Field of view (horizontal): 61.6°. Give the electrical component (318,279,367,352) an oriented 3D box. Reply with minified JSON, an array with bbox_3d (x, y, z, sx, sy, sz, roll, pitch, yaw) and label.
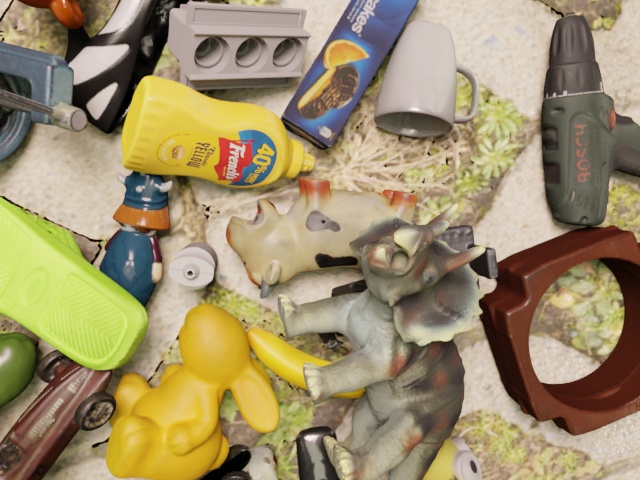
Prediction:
[{"bbox_3d":[0.045,0.082,0.584,0.102,0.045,0.078,-11,141,-19],"label":"electrical component"}]

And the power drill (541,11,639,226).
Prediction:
[{"bbox_3d":[0.349,-0.128,0.599,0.207,0.086,0.231,2,97,-11],"label":"power drill"}]

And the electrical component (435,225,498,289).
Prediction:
[{"bbox_3d":[0.139,0.023,0.568,0.048,0.119,0.074,-10,100,-7],"label":"electrical component"}]

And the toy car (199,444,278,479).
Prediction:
[{"bbox_3d":[-0.133,0.294,0.584,0.202,0.073,0.056,-34,99,-3],"label":"toy car"}]

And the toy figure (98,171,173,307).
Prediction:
[{"bbox_3d":[-0.190,-0.004,0.555,0.064,0.058,0.154,13,90,-24],"label":"toy figure"}]

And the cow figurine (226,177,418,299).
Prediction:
[{"bbox_3d":[-0.001,-0.002,0.568,0.195,0.085,0.127,5,94,-12],"label":"cow figurine"}]

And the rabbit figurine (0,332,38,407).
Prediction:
[{"bbox_3d":[-0.368,0.139,0.518,0.170,0.121,0.159,2,101,-13],"label":"rabbit figurine"}]

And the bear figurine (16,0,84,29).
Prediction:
[{"bbox_3d":[-0.244,-0.290,0.459,0.132,0.120,0.196,-41,62,9],"label":"bear figurine"}]

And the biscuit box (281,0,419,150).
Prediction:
[{"bbox_3d":[0.034,-0.195,0.561,0.063,0.059,0.202,31,91,-9],"label":"biscuit box"}]

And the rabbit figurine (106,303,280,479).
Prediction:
[{"bbox_3d":[-0.120,0.153,0.549,0.162,0.122,0.173,21,93,-14],"label":"rabbit figurine"}]

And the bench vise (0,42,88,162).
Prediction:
[{"bbox_3d":[-0.301,-0.155,0.476,0.241,0.129,0.223,18,102,20],"label":"bench vise"}]

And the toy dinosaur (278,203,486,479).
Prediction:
[{"bbox_3d":[0.082,0.136,0.531,0.192,0.131,0.404,-20,121,-6],"label":"toy dinosaur"}]

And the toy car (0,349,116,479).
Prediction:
[{"bbox_3d":[-0.276,0.194,0.510,0.089,0.053,0.202,35,87,32],"label":"toy car"}]

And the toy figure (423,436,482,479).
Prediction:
[{"bbox_3d":[0.156,0.313,0.620,0.089,0.082,0.180,-19,100,-7],"label":"toy figure"}]

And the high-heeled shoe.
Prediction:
[{"bbox_3d":[-0.142,-0.207,0.530,0.249,0.086,0.145,-19,99,1],"label":"high-heeled shoe"}]

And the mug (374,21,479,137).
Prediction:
[{"bbox_3d":[0.117,-0.169,0.566,0.110,0.081,0.107,7,86,-3],"label":"mug"}]

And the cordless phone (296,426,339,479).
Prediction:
[{"bbox_3d":[-0.034,0.312,0.607,0.147,0.089,0.184,-5,85,-6],"label":"cordless phone"}]

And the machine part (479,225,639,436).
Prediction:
[{"bbox_3d":[0.298,0.098,0.612,0.201,0.087,0.200,-22,99,-6],"label":"machine part"}]
